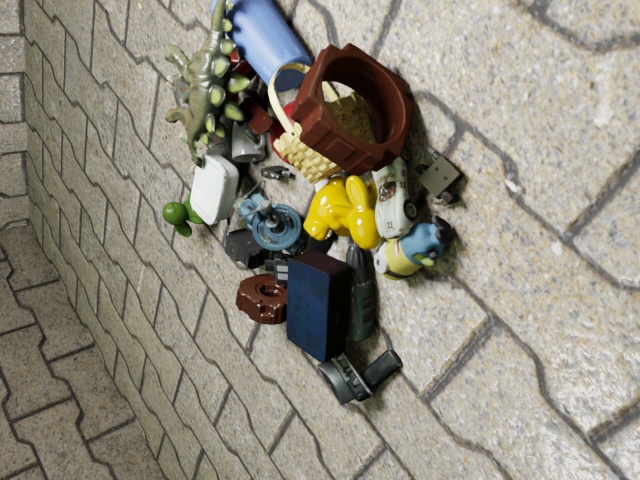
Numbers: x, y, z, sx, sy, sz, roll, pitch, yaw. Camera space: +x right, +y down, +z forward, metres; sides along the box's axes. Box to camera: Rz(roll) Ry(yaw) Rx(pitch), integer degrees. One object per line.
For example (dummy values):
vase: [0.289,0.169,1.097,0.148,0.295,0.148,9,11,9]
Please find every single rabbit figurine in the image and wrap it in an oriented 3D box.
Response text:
rabbit figurine: [0.073,-0.052,1.110,0.173,0.122,0.162,42,114,43]
rabbit figurine: [-0.392,-0.089,1.585,0.121,0.170,0.159,58,138,17]

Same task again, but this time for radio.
radio: [-0.007,0.144,1.192,0.131,0.073,0.229,24,121,39]

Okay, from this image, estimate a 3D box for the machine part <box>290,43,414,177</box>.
machine part: [0.059,-0.230,0.962,0.087,0.201,0.201,-31,35,57]

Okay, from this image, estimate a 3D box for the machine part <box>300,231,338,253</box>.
machine part: [-0.003,-0.004,1.271,0.084,0.039,0.138,40,129,22]

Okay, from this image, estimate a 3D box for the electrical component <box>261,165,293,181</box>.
electrical component: [-0.113,-0.165,1.316,0.094,0.063,0.021,26,122,43]

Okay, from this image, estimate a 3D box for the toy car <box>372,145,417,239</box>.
toy car: [0.138,-0.101,1.024,0.073,0.056,0.201,-23,65,51]

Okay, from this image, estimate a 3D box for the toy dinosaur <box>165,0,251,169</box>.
toy dinosaur: [-0.245,-0.360,1.196,0.199,0.105,0.470,33,129,27]

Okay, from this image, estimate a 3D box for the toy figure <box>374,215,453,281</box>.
toy figure: [0.180,0.022,1.034,0.089,0.082,0.180,43,134,-14]

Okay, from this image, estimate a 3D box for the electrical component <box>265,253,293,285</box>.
electrical component: [-0.091,0.072,1.358,0.119,0.048,0.074,7,110,16]

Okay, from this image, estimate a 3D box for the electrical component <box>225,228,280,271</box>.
electrical component: [-0.185,0.017,1.428,0.134,0.115,0.058,34,125,35]

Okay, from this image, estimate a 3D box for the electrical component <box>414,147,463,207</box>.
electrical component: [0.215,-0.109,0.977,0.102,0.045,0.078,45,105,25]

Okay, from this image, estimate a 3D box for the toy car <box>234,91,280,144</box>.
toy car: [-0.147,-0.283,1.248,0.053,0.089,0.202,45,-177,-37]

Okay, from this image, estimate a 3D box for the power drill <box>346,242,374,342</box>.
power drill: [0.039,0.112,1.241,0.207,0.086,0.231,-1,106,42]

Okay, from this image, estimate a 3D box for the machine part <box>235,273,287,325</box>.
machine part: [-0.125,0.144,1.366,0.180,0.179,0.056,29,121,40]

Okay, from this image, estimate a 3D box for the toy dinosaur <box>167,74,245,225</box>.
toy dinosaur: [-0.265,-0.255,1.427,0.192,0.131,0.404,-24,93,46]

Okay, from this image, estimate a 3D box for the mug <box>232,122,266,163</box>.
mug: [-0.178,-0.258,1.346,0.110,0.081,0.107,-16,79,52]

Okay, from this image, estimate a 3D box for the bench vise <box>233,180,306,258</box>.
bench vise: [-0.130,-0.058,1.297,0.224,0.129,0.240,49,172,16]

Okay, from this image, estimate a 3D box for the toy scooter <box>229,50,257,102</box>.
toy scooter: [-0.211,-0.428,1.322,0.135,0.075,0.184,-26,67,25]

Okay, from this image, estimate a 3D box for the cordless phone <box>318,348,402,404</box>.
cordless phone: [0.096,0.283,1.245,0.184,0.088,0.147,-49,65,34]
